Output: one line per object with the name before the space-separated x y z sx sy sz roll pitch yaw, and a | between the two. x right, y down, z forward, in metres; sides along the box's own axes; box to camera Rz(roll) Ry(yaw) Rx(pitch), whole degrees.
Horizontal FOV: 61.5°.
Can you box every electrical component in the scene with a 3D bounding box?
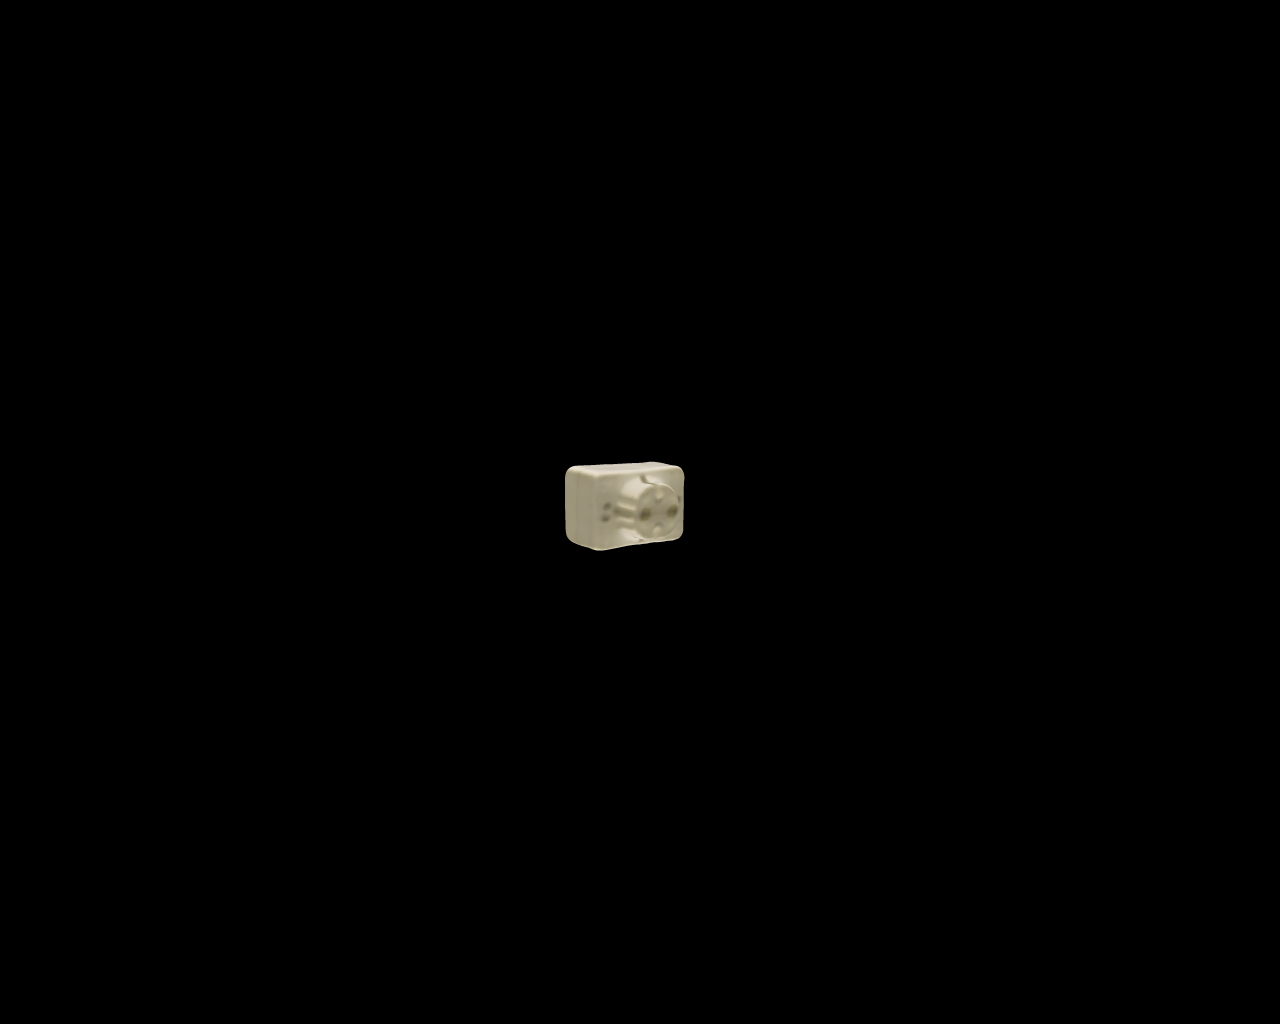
electrical component | 0.001 -0.003 0.650 0.066 0.047 0.077 -6 11 -32
